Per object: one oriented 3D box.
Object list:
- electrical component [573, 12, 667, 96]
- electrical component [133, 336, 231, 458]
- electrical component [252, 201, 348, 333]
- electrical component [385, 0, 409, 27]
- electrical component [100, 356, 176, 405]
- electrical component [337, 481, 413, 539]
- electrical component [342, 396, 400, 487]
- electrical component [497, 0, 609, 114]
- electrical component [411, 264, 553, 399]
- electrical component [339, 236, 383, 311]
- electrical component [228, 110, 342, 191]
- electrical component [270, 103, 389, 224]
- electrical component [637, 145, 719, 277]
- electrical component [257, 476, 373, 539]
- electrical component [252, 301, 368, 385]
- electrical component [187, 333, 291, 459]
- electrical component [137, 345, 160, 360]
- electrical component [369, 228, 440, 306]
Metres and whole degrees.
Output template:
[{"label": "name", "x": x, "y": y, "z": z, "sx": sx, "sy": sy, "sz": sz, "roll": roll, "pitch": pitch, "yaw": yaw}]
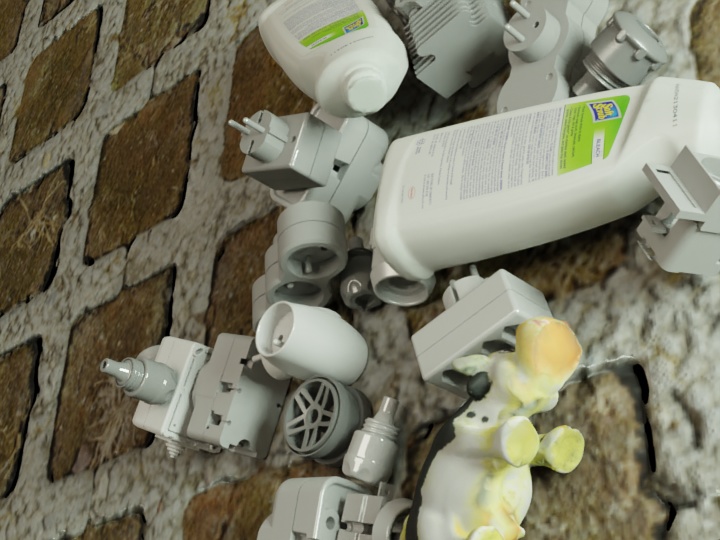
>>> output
[{"label": "electrical component", "x": 0.170, "y": -0.138, "z": 0.721, "sx": 0.062, "sy": 0.048, "sz": 0.048, "roll": -46, "pitch": 41, "yaw": 28}, {"label": "electrical component", "x": -0.148, "y": 0.111, "z": 0.914, "sx": 0.061, "sy": 0.062, "sz": 0.096, "roll": 6, "pitch": 74, "yaw": 49}, {"label": "electrical component", "x": -0.050, "y": -0.009, "z": 0.850, "sx": 0.138, "sy": 0.052, "sz": 0.073, "roll": 116, "pitch": 155, "yaw": -48}, {"label": "electrical component", "x": 0.050, "y": -0.239, "z": 0.893, "sx": 0.057, "sy": 0.078, "sz": 0.058, "roll": -38, "pitch": 42, "yaw": 1}, {"label": "electrical component", "x": -0.180, "y": 0.085, "z": 0.862, "sx": 0.035, "sy": 0.061, "sz": 0.035, "roll": -25, "pitch": 52, "yaw": 37}, {"label": "electrical component", "x": 0.017, "y": 0.174, "z": 0.709, "sx": 0.055, "sy": 0.048, "sz": 0.066, "roll": -12, "pitch": 60, "yaw": 53}, {"label": "electrical component", "x": 0.012, "y": 0.119, "z": 0.755, "sx": 0.035, "sy": 0.035, "sz": 0.061, "roll": 6, "pitch": 70, "yaw": 49}, {"label": "electrical component", "x": 0.127, "y": -0.162, "z": 0.759, "sx": 0.052, "sy": 0.074, "sz": 0.138, "roll": -4, "pitch": 66, "yaw": 47}, {"label": "electrical component", "x": 0.078, "y": 0.030, "z": 0.723, "sx": 0.083, "sy": 0.047, "sz": 0.075, "roll": -39, "pitch": 44, "yaw": 26}, {"label": "electrical component", "x": 0.000, "y": 0.000, "z": 0.837, "sx": 0.035, "sy": 0.035, "sz": 0.061, "roll": -36, "pitch": 43, "yaw": 29}, {"label": "electrical component", "x": -0.067, "y": -0.099, "z": 0.836, "sx": 0.066, "sy": 0.077, "sz": 0.047, "roll": 1, "pitch": 69, "yaw": 48}, {"label": "electrical component", "x": -0.022, "y": -0.085, "z": 0.890, "sx": 0.054, "sy": 0.059, "sz": 0.095, "roll": 31, "pitch": 93, "yaw": 51}, {"label": "electrical component", "x": 0.195, "y": -0.031, "z": 0.613, "sx": 0.063, "sy": 0.081, "sz": 0.042, "roll": -63, "pitch": 33, "yaw": 37}, {"label": "electrical component", "x": -0.033, "y": 0.194, "z": 0.745, "sx": 0.059, "sy": 0.054, "sz": 0.095, "roll": -13, "pitch": 59, "yaw": 44}, {"label": "electrical component", "x": -0.049, "y": 0.061, "z": 0.821, "sx": 0.079, "sy": 0.077, "sz": 0.044, "roll": -22, "pitch": 53, "yaw": 39}, {"label": "electrical component", "x": -0.098, "y": 0.101, "z": 0.874, "sx": 0.056, "sy": 0.050, "sz": 0.089, "roll": 3, "pitch": 71, "yaw": 48}, {"label": "electrical component", "x": -0.180, "y": 0.097, "z": 0.976, "sx": 0.040, "sy": 0.040, "sz": 0.046, "roll": -40, "pitch": 50, "yaw": 25}, {"label": "electrical component", "x": 0.034, "y": -0.007, "z": 0.796, "sx": 0.066, "sy": 0.048, "sz": 0.055, "roll": -24, "pitch": 45, "yaw": 38}]
